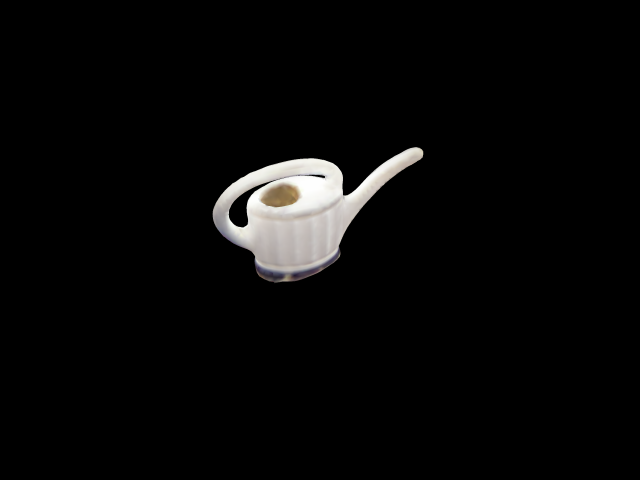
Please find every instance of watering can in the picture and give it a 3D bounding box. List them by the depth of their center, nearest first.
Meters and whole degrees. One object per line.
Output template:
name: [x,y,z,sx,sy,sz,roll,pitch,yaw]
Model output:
watering can: [0.003,-0.043,0.850,0.348,0.219,0.106,-12,44,-12]
